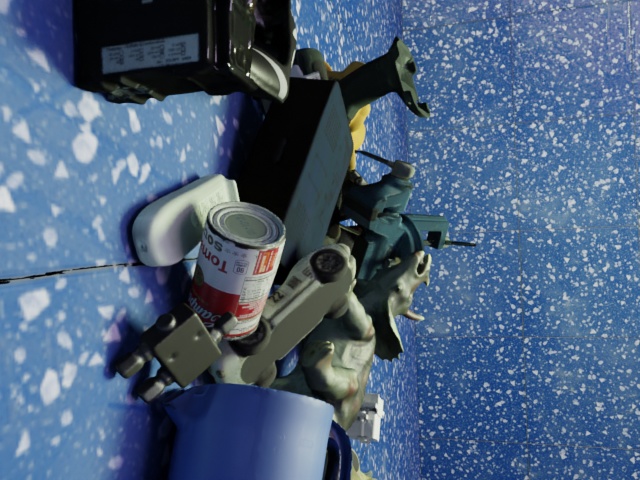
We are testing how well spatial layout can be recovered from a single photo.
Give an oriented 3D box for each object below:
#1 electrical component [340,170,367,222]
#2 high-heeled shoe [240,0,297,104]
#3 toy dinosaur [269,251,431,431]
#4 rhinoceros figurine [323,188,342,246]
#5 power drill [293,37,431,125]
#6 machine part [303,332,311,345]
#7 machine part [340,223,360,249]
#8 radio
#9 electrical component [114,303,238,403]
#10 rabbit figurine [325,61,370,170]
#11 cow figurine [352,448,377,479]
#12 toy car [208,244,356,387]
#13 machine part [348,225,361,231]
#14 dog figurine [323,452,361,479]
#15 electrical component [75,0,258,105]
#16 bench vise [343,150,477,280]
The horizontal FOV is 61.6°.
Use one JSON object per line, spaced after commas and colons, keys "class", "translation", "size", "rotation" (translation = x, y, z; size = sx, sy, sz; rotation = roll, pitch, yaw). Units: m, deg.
{"class": "electrical component", "translation": [0.032, -0.074, 0.904], "size": [0.045, 0.102, 0.078], "rotation": [53, 27, -59]}
{"class": "high-heeled shoe", "translation": [-0.061, -0.221, 0.558], "size": [0.249, 0.086, 0.145], "rotation": [-104, -152, -80]}
{"class": "toy dinosaur", "translation": [0.016, 0.162, 0.670], "size": [0.192, 0.131, 0.405], "rotation": [56, 48, -31]}
{"class": "rhinoceros figurine", "translation": [-0.002, -0.002, 0.825], "size": [0.112, 0.073, 0.190], "rotation": [81, 10, -67]}
{"class": "power drill", "translation": [0.044, -0.170, 0.748], "size": [0.086, 0.207, 0.232], "rotation": [-2, 77, -56]}
{"class": "machine part", "translation": [0.021, 0.214, 0.845], "size": [0.079, 0.079, 0.243], "rotation": [-58, 142, -65]}
{"class": "machine part", "translation": [0.031, 0.004, 0.947], "size": [0.139, 0.084, 0.039], "rotation": [-39, 155, -61]}
{"class": "radio", "translation": [-0.029, -0.064, 0.632], "size": [0.131, 0.073, 0.229], "rotation": [63, 42, -59]}
{"class": "electrical component", "translation": [-0.106, 0.080, 0.412], "size": [0.094, 0.021, 0.063], "rotation": [-39, 137, -23]}
{"class": "rabbit figurine", "translation": [0.038, -0.193, 0.895], "size": [0.173, 0.122, 0.162], "rotation": [50, 45, -69]}
{"class": "cow figurine", "translation": [0.038, 0.403, 0.883], "size": [0.127, 0.086, 0.194], "rotation": [-65, 149, -47]}
{"class": "toy car", "translation": [-0.033, 0.076, 0.554], "size": [0.202, 0.056, 0.073], "rotation": [-40, 143, -32]}
{"class": "machine part", "translation": [0.077, 0.085, 1.063], "size": [0.201, 0.087, 0.200], "rotation": [-71, 155, -57]}
{"class": "dog figurine", "translation": [0.006, 0.299, 0.689], "size": [0.172, 0.121, 0.190], "rotation": [-62, 179, 19]}
{"class": "electrical component", "translation": [-0.103, -0.166, 0.368], "size": [0.058, 0.115, 0.134], "rotation": [10, 80, -77]}
{"class": "bench vise", "translation": [0.134, -0.019, 0.862], "size": [0.240, 0.129, 0.223], "rotation": [1, 103, -39]}
